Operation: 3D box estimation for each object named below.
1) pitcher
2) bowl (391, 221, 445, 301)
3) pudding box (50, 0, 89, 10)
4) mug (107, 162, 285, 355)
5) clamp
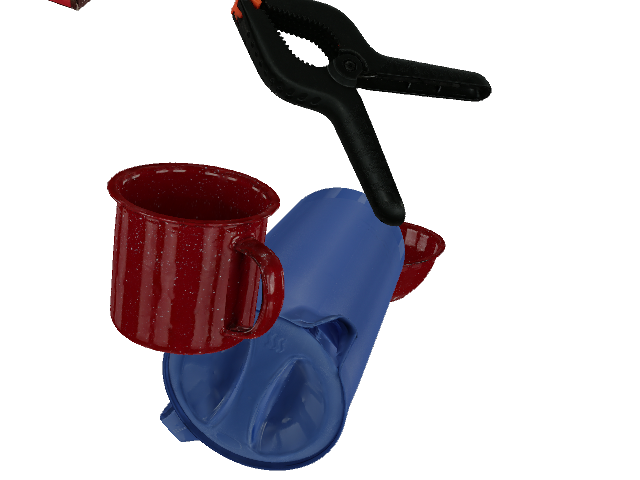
[{"bbox_3d":[-0.021,0.057,0.822,0.149,0.145,0.242,11,28,14],"label":"pitcher"},{"bbox_3d":[0.046,0.024,1.091,0.162,0.055,0.162,1,17,-1],"label":"bowl"},{"bbox_3d":[-0.197,-0.223,0.803,0.090,0.039,0.113,20,38,6],"label":"pudding box"},{"bbox_3d":[-0.064,0.014,0.583,0.117,0.081,0.093,24,27,35],"label":"mug"},{"bbox_3d":[0.017,-0.115,0.812,0.210,0.164,0.036,31,-32,-4],"label":"clamp"}]
